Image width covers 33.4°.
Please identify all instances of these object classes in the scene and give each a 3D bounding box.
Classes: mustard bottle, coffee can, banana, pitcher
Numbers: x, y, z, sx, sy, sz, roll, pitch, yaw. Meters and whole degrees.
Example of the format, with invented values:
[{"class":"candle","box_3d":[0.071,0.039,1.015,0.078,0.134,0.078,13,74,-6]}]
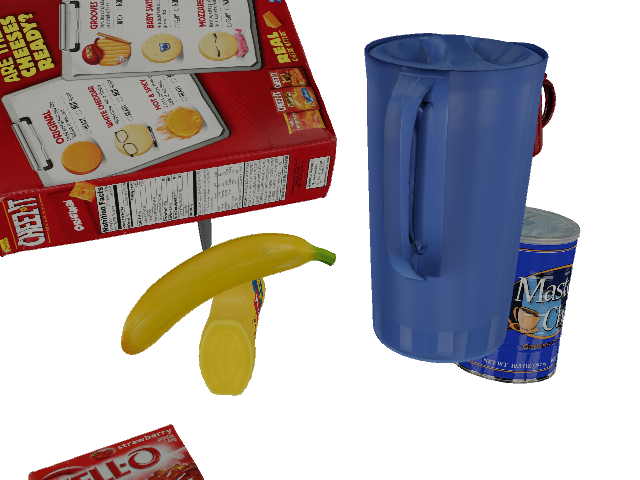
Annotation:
[{"class":"mustard bottle","box_3d":[-0.093,0.079,1.173,0.058,0.096,0.191,1,27,1]},{"class":"coffee can","box_3d":[0.178,0.047,0.992,0.103,0.140,0.103,5,18,-2]},{"class":"banana","box_3d":[-0.088,0.038,0.861,0.198,0.069,0.037,-23,37,11]},{"class":"pitcher","box_3d":[0.092,-0.030,0.812,0.149,0.243,0.145,-7,23,-18]}]

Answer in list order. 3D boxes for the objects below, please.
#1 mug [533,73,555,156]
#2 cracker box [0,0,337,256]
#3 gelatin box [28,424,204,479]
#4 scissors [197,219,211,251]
[{"class":"mug","box_3d":[0.195,-0.132,1.100,0.117,0.081,0.093,-19,25,-29]},{"class":"cracker box","box_3d":[-0.114,-0.088,0.689,0.213,0.164,0.072,-11,-33,-12]},{"class":"gelatin box","box_3d":[-0.111,0.145,0.596,0.089,0.030,0.073,-16,28,-20]},{"class":"scissors","box_3d":[-0.103,-0.097,1.051,0.096,0.202,0.016,-18,-2,-25]}]
